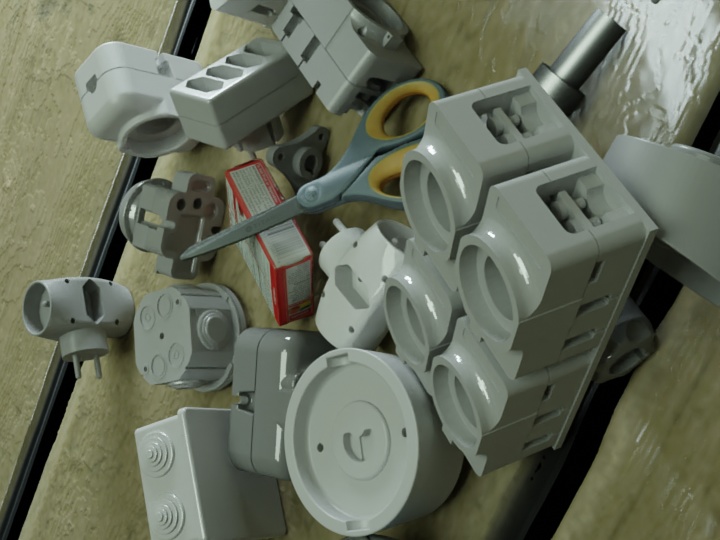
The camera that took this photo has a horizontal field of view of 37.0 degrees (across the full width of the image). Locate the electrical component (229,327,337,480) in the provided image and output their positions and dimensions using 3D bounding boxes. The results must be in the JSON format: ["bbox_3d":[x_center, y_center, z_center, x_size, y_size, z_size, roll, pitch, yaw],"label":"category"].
[{"bbox_3d":[-0.045,0.087,0.704,0.059,0.054,0.095,2,87,44],"label":"electrical component"}]

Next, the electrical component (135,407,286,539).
[{"bbox_3d":[-0.101,0.142,0.723,0.048,0.100,0.099,-21,72,27],"label":"electrical component"}]

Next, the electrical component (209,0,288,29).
[{"bbox_3d":[-0.072,-0.262,0.754,0.089,0.062,0.150,-26,69,39],"label":"electrical component"}]

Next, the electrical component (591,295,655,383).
[{"bbox_3d":[0.121,0.024,0.559,0.043,0.043,0.062,-51,54,28],"label":"electrical component"}]

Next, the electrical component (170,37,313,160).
[{"bbox_3d":[-0.075,-0.106,0.742,0.047,0.083,0.075,21,139,43],"label":"electrical component"}]

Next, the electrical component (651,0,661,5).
[{"bbox_3d":[0.160,-0.171,0.536,0.065,0.047,0.076,46,116,36],"label":"electrical component"}]

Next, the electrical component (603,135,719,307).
[{"bbox_3d":[0.152,-0.022,0.499,0.099,0.099,0.064,28,99,41],"label":"electrical component"}]

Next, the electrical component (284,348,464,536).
[{"bbox_3d":[0.013,0.101,0.642,0.108,0.060,0.108,-5,83,43],"label":"electrical component"}]

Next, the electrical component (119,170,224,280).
[{"bbox_3d":[-0.143,-0.037,0.805,0.057,0.058,0.078,17,98,40],"label":"electrical component"}]

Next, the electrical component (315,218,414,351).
[{"bbox_3d":[0.000,0.000,0.676,0.079,0.043,0.077,50,119,34],"label":"electrical component"}]

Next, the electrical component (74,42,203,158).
[{"bbox_3d":[-0.156,-0.123,0.798,0.054,0.095,0.059,-37,63,35],"label":"electrical component"}]

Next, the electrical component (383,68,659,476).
[{"bbox_3d":[0.066,0.011,0.533,0.105,0.060,0.186,59,158,32],"label":"electrical component"}]

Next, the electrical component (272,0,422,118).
[{"bbox_3d":[-0.007,-0.147,0.690,0.055,0.050,0.089,-51,55,28],"label":"electrical component"}]

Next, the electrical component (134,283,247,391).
[{"bbox_3d":[-0.124,0.049,0.784,0.080,0.051,0.080,-5,83,43],"label":"electrical component"}]

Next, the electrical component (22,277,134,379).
[{"bbox_3d":[-0.222,0.049,0.858,0.043,0.077,0.079,-27,69,39],"label":"electrical component"}]
